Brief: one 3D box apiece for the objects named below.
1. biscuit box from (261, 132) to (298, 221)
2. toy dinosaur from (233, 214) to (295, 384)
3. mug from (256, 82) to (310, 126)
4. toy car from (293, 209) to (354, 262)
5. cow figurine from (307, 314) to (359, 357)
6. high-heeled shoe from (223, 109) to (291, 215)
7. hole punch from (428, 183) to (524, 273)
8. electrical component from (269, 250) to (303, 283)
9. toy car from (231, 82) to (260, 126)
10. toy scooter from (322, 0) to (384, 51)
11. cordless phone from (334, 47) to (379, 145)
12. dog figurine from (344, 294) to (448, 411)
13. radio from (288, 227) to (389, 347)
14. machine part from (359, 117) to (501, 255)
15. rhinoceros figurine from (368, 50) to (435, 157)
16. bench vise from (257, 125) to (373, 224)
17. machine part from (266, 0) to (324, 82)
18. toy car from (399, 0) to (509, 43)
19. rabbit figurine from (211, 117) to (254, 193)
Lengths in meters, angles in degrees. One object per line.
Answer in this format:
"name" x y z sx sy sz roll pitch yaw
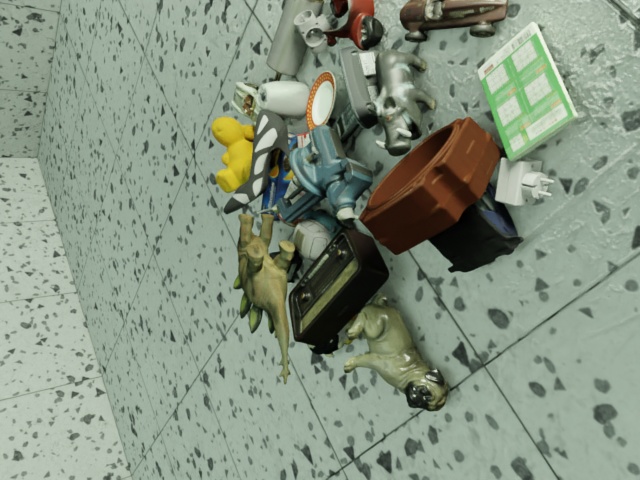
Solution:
"biscuit box" -0.090 -0.147 1.256 0.063 0.059 0.202 30 118 45
"toy dinosaur" -0.118 0.088 1.146 0.472 0.105 0.198 -115 31 -55
"mug" -0.091 -0.304 1.199 0.081 0.107 0.109 56 132 32
"toy car" -0.002 -0.003 1.136 0.162 0.103 0.109 36 121 40
"cow figurine" 0.027 0.204 1.154 0.167 0.068 0.098 -19 85 54
"high-heeled shoe" -0.160 -0.169 1.195 0.249 0.086 0.145 -34 97 21
"hole punch" 0.242 -0.022 0.855 0.115 0.092 0.142 47 134 -8
"electrical component" -0.084 0.051 1.265 0.048 0.075 0.119 46 132 37
"toy car" -0.155 -0.324 1.315 0.202 0.056 0.073 45 127 39
"toy scooter" 0.051 -0.443 1.032 0.135 0.075 0.183 -8 93 53
"cordless phone" 0.061 -0.274 1.049 0.184 0.089 0.146 145 113 -68
"dog figurine" 0.157 0.205 0.987 0.191 0.121 0.172 16 111 34
"radio" 0.028 0.091 1.047 0.229 0.073 0.131 -50 35 29
"machine part" 0.166 -0.086 0.831 0.087 0.201 0.201 43 139 -9
"rhinoceros figurine" 0.136 -0.237 0.922 0.073 0.112 0.190 -17 72 49
"bench vise" -0.008 -0.100 1.076 0.240 0.129 0.223 -36 69 34
"machine part" -0.055 -0.447 1.159 0.079 0.079 0.243 53 131 33
"toy car" 0.208 -0.369 0.865 0.202 0.053 0.089 21 108 49
"rabbit figurine" -0.192 -0.223 1.298 0.122 0.162 0.173 -17 112 35
